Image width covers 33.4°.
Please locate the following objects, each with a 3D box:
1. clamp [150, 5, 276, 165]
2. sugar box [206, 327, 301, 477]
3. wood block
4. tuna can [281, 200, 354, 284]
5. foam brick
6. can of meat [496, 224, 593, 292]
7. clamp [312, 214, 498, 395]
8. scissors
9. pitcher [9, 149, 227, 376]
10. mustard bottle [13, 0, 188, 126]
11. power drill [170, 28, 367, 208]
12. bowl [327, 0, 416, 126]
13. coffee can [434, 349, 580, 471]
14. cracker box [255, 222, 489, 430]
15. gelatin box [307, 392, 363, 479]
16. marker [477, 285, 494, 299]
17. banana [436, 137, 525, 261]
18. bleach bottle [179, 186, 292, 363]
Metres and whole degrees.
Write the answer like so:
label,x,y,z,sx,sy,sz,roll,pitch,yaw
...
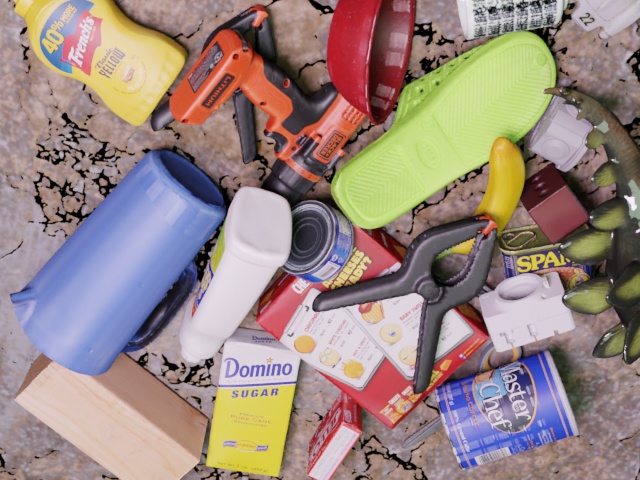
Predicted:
label,x,y,z,sx,sy,sz,roll,pitch,yaw
clamp,-0.106,-0.168,1.124,0.120,0.039,0.171,8,112,-23
sugar box,-0.080,0.195,1.280,0.093,0.048,0.176,8,114,-3
wood block,-0.243,0.201,1.259,0.206,0.091,0.090,41,109,-16
tuna can,-0.008,0.001,1.142,0.086,0.086,0.033,-44,142,17
foam brick,0.253,-0.040,1.159,0.053,0.078,0.051,-37,108,12
can of meat,0.255,0.030,1.201,0.102,0.057,0.084,-10,116,6
clamp,0.119,0.060,1.151,0.210,0.036,0.164,-40,107,9
scissors,0.176,0.182,1.289,0.202,0.016,0.096,-21,110,9
pitcher,-0.208,0.025,1.173,0.145,0.149,0.243,42,105,1
mustard bottle,-0.239,-0.208,1.101,0.191,0.058,0.096,34,110,-13
power drill,-0.060,-0.119,1.111,0.187,0.057,0.184,27,109,-35
bowl,0.047,-0.197,1.058,0.055,0.162,0.162,12,114,17
coffee can,0.214,0.196,1.228,0.140,0.103,0.103,-20,112,9
cracker box,0.059,0.089,1.220,0.213,0.072,0.164,40,106,-14
gelatin box,0.017,0.237,1.282,0.030,0.073,0.089,27,111,-10
marker,0.214,0.076,1.241,0.121,0.020,0.020,31,110,-12
banana,0.184,-0.041,1.150,0.069,0.037,0.198,-20,149,-31
bleach bottle,-0.104,0.059,1.168,0.068,0.102,0.251,17,134,-14
